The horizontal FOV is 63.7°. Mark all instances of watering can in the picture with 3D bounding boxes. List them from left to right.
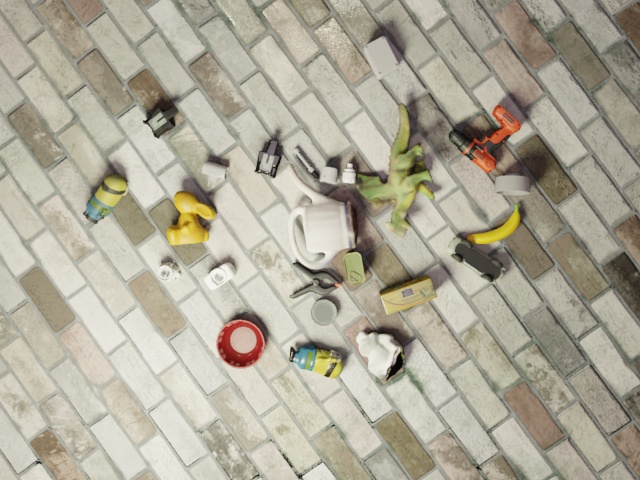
[{"bbox_3d":[0.005,-0.083,1.651,0.224,0.104,0.348,-6,90,2],"label":"watering can"}]

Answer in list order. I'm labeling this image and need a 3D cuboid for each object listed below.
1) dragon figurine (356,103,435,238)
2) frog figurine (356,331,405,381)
[{"bbox_3d":[0.227,-0.209,1.648,0.242,0.122,0.413,-19,81,11],"label":"dragon figurine"},{"bbox_3d":[0.189,0.365,1.666,0.161,0.123,0.136,24,104,38],"label":"frog figurine"}]
